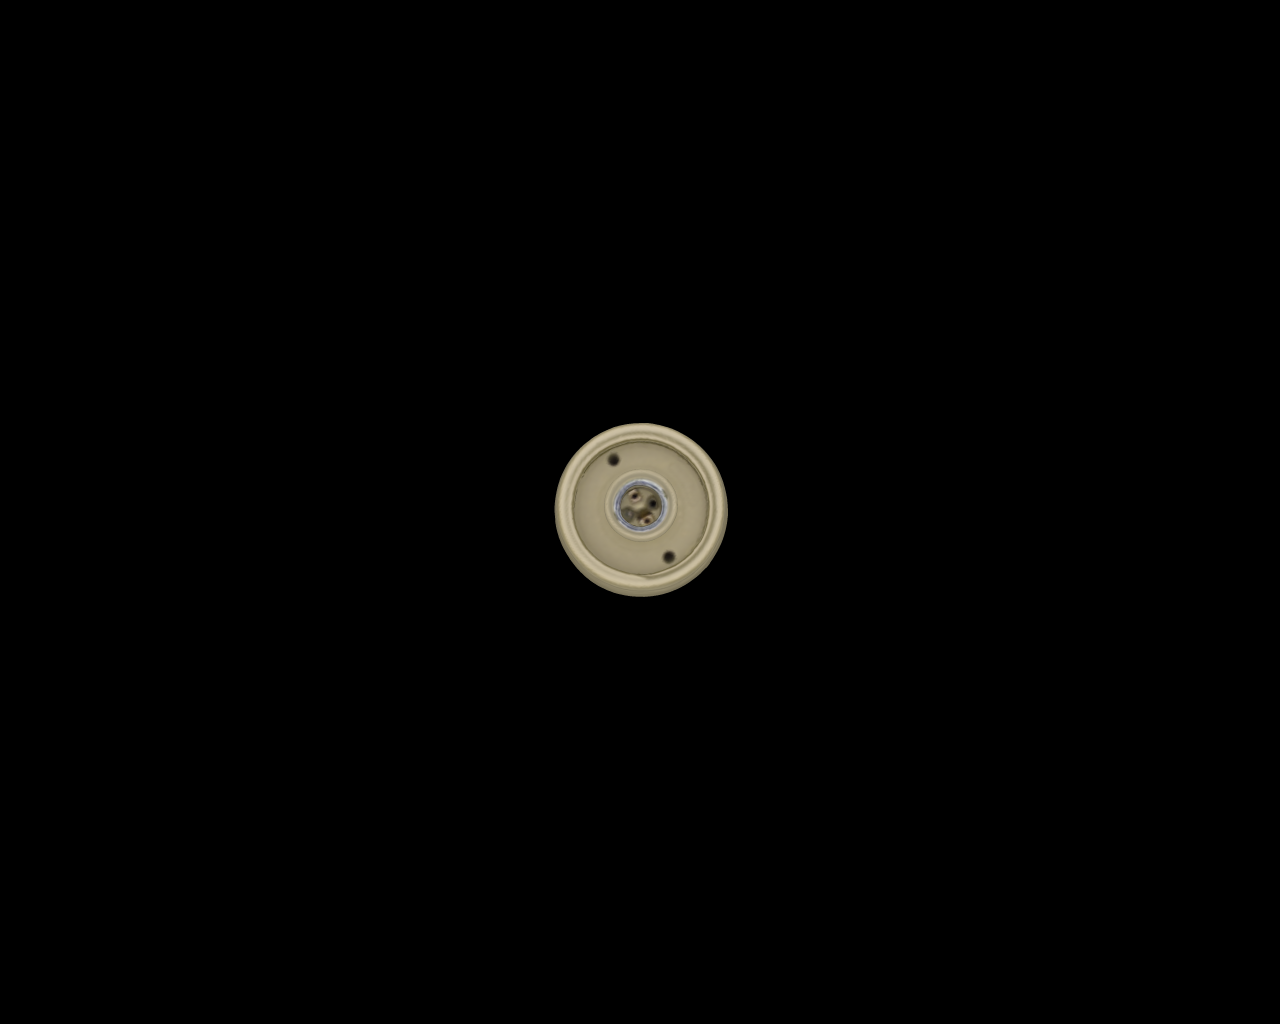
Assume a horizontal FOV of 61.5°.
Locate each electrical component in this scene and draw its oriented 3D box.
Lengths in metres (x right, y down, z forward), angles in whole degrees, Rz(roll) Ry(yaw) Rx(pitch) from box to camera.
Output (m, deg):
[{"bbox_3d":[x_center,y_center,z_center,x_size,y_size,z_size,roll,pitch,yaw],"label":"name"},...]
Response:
[{"bbox_3d":[0.001,-0.003,0.650,0.108,0.108,0.060,0,-4,0],"label":"electrical component"}]
